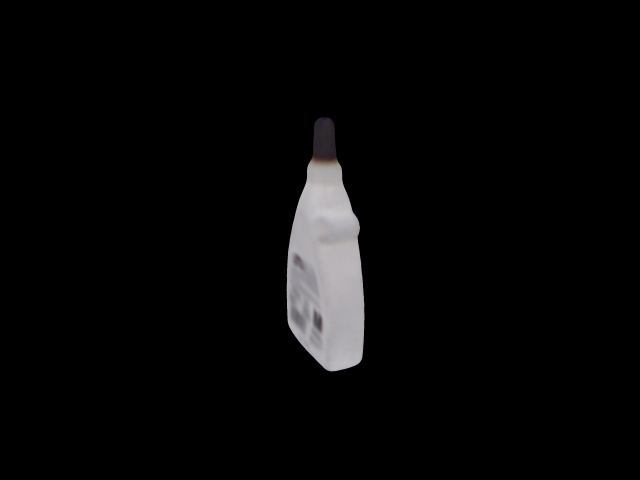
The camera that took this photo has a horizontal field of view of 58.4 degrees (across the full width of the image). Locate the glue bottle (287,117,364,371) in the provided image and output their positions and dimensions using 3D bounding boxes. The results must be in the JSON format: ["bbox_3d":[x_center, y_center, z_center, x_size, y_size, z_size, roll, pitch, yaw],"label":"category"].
[{"bbox_3d":[0.004,0.001,0.400,0.037,0.173,0.078,-12,27,-24],"label":"glue bottle"}]
